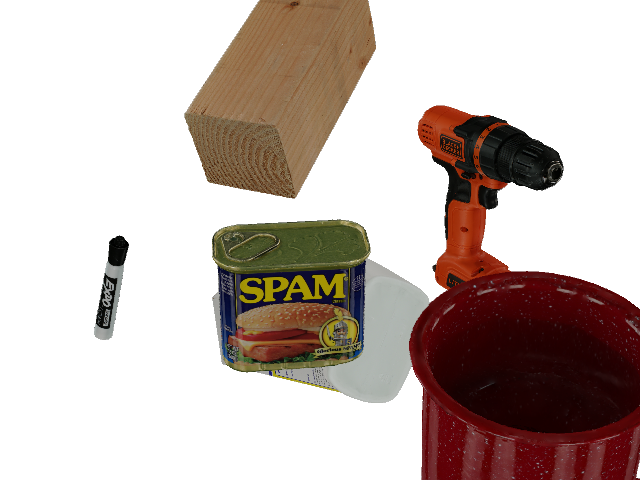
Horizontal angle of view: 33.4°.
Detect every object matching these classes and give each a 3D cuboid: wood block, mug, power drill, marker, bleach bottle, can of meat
[{"bbox_3d":[-0.030,-0.147,0.971,0.091,0.206,0.090,11,-37,22],"label":"wood block"},{"bbox_3d":[0.092,0.072,0.403,0.117,0.081,0.093,5,36,11],"label":"mug"},{"bbox_3d":[0.164,-0.027,1.026,0.057,0.188,0.185,-16,27,-25],"label":"power drill"},{"bbox_3d":[-0.205,0.047,1.049,0.020,0.121,0.020,12,33,-8],"label":"marker"},{"bbox_3d":[0.009,0.057,0.930,0.068,0.102,0.251,22,1,-20],"label":"bleach bottle"},{"bbox_3d":[-0.019,0.037,0.710,0.102,0.084,0.057,-3,29,-5],"label":"can of meat"}]

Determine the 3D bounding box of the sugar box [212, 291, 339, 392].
[{"bbox_3d":[-0.026,0.104,1.139,0.176,0.093,0.048,13,34,26],"label":"sugar box"}]
